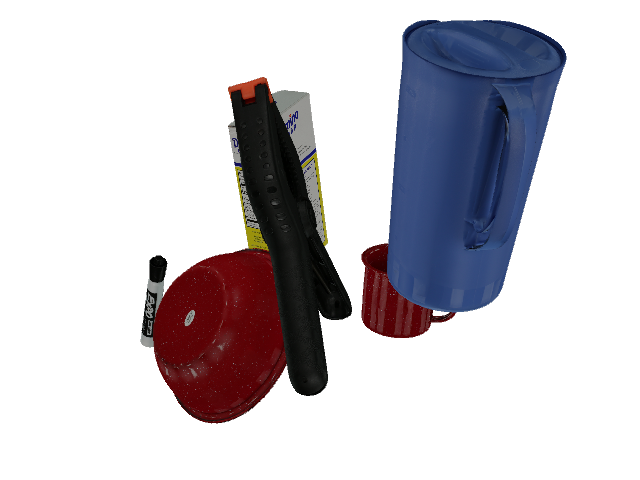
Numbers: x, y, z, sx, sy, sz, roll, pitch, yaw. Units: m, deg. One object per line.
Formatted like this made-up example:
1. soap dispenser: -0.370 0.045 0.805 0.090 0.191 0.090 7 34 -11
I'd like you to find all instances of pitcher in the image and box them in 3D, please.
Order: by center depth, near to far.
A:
1. pitcher: 0.125 -0.056 0.914 0.145 0.243 0.149 21 35 24

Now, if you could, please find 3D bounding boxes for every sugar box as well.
1. sugar box: -0.041 -0.054 1.081 0.048 0.176 0.093 10 34 31

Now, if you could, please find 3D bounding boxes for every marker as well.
1. marker: -0.180 0.065 1.151 0.020 0.121 0.020 8 36 -6

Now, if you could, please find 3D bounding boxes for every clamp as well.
1. clamp: -0.020 -0.010 0.757 0.036 0.210 0.164 -14 5 11

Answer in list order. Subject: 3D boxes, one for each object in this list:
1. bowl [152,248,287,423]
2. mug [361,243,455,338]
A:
1. bowl: -0.095 0.074 0.925 0.162 0.162 0.055 0 -20 44
2. mug: 0.101 0.060 1.212 0.117 0.081 0.093 10 24 15
